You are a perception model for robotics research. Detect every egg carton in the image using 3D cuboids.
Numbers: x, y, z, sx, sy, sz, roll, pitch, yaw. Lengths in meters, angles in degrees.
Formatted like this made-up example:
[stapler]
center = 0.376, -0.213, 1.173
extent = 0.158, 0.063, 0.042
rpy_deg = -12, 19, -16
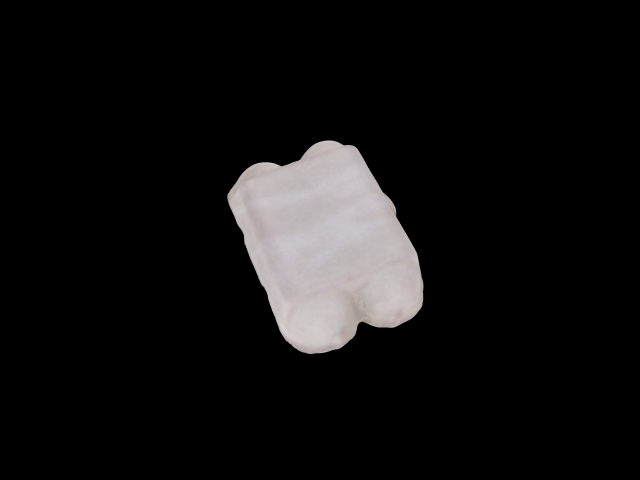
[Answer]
[egg carton]
center = 0.004, 0.001, 0.400
extent = 0.107, 0.069, 0.150
rpy_deg = -21, 62, -11
